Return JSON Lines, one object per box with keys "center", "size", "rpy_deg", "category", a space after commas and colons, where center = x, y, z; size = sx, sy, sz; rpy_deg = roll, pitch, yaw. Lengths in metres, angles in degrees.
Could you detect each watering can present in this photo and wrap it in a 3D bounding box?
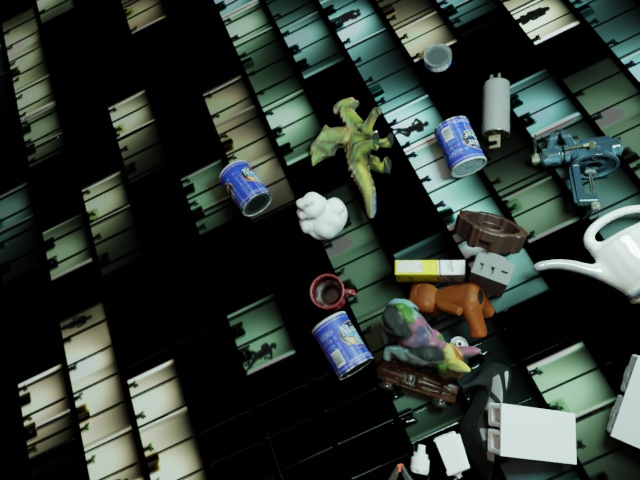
{"center": [0.719, 0.056, 1.246], "size": [0.348, 0.102, 0.228], "rpy_deg": [-30, 68, 0], "category": "watering can"}

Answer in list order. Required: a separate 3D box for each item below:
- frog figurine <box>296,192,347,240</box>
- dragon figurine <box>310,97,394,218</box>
{"center": [0.004, -0.072, 1.426], "size": [0.137, 0.157, 0.124], "rpy_deg": [-23, 70, 4], "category": "frog figurine"}
{"center": [0.081, -0.258, 1.528], "size": [0.242, 0.120, 0.417], "rpy_deg": [-1, 68, 31], "category": "dragon figurine"}
